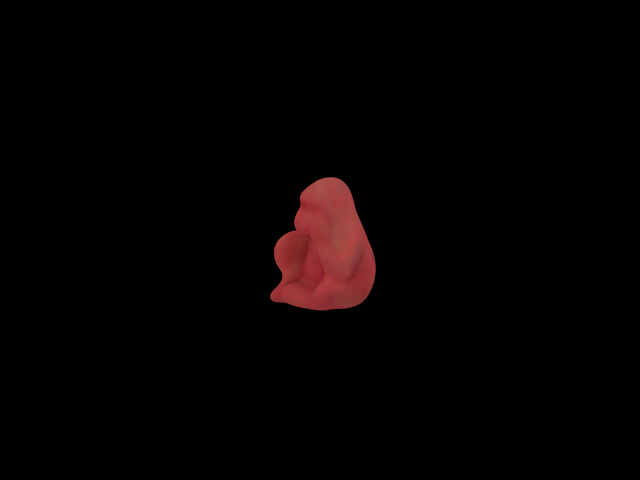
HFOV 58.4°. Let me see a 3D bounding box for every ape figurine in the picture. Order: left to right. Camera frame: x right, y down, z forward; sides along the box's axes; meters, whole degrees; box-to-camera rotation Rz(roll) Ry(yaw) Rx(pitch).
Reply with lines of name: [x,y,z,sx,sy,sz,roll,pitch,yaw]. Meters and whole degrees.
ape figurine: [0.004,0.001,0.400,0.076,0.092,0.077,-6,19,-16]
